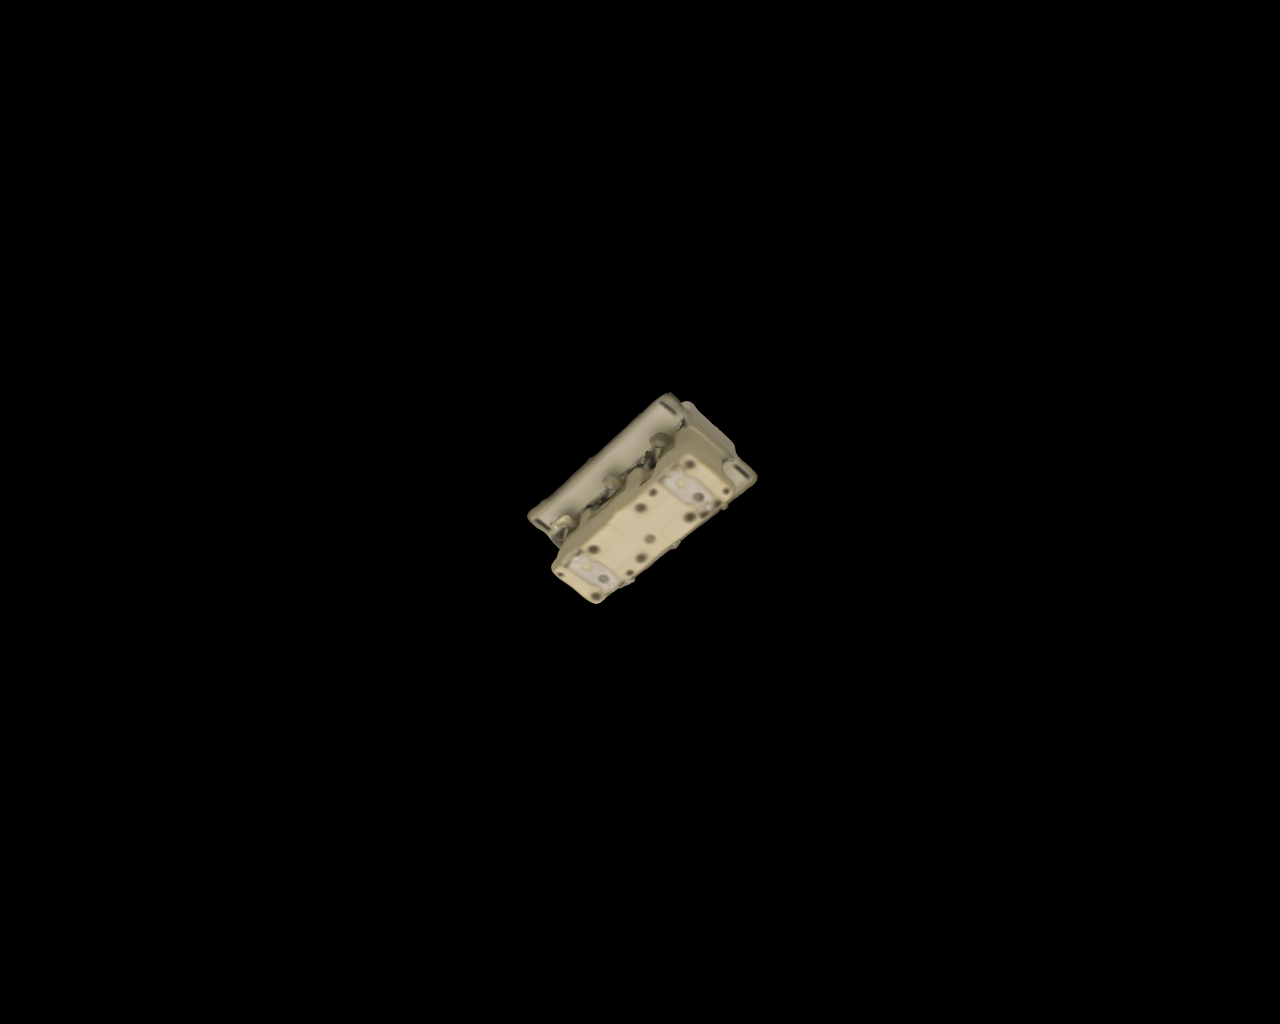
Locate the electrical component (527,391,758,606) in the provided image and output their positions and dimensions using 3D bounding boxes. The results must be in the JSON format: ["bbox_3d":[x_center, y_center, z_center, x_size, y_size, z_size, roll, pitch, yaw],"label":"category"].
[{"bbox_3d":[0.001,-0.003,0.650,0.121,0.078,0.063,-39,24,22],"label":"electrical component"}]
